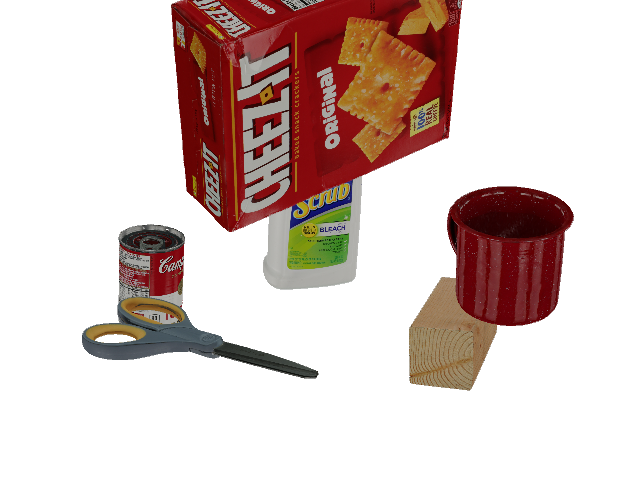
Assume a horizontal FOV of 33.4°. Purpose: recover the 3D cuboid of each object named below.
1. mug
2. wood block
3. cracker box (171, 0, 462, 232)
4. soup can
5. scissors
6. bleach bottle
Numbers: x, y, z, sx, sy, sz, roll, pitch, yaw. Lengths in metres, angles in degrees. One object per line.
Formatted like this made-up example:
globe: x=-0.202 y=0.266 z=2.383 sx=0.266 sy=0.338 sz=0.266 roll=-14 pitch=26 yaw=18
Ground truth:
mug: x=0.141 y=0.009 z=0.846 sx=0.093 sy=0.081 sz=0.117 roll=-21 pitch=34 yaw=-30
wood block: x=0.197 y=0.131 z=1.555 sx=0.091 sy=0.090 sz=0.205 roll=4 pitch=19 yaw=18
cracker box: x=0.004 y=-0.119 z=0.787 sx=0.213 sy=0.164 sz=0.072 roll=-25 pitch=48 yaw=-27
soup can: x=-0.177 y=0.043 z=1.115 sx=0.068 sy=0.102 sz=0.068 roll=4 pitch=22 yaw=-2
scissors: x=-0.104 y=0.084 z=0.807 sx=0.096 sy=0.016 sz=0.202 roll=-21 pitch=29 yaw=-38
bleach bottle: x=-0.008 y=-0.075 z=1.090 sx=0.102 sy=0.251 sz=0.068 roll=-5 pitch=27 yaw=-12
